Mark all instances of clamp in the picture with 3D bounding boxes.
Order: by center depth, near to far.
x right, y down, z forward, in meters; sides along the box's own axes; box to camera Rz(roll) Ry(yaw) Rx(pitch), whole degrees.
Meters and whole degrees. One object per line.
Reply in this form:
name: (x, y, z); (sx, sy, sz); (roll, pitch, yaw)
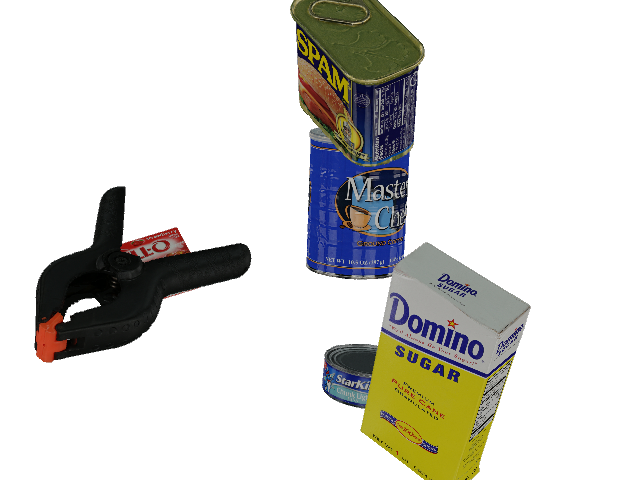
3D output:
clamp: (-0.140, 0.019, 0.716); (0.120, 0.039, 0.171); (25, 34, 24)

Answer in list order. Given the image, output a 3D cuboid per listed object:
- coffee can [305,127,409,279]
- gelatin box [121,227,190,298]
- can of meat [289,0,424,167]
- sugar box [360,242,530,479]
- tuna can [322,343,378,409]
coffee can: (0.038, -0.041, 1.087); (0.103, 0.140, 0.103); (2, 13, -1)
gelatin box: (-0.174, 0.028, 1.076); (0.089, 0.030, 0.073); (-17, 41, -16)
can of meat: (0.024, -0.111, 0.724); (0.057, 0.102, 0.084); (-25, -37, -18)
sugar box: (0.085, 0.097, 0.777); (0.093, 0.176, 0.048); (33, 47, 28)
tuna can: (0.044, 0.123, 0.971); (0.086, 0.034, 0.086); (6, 12, -1)
